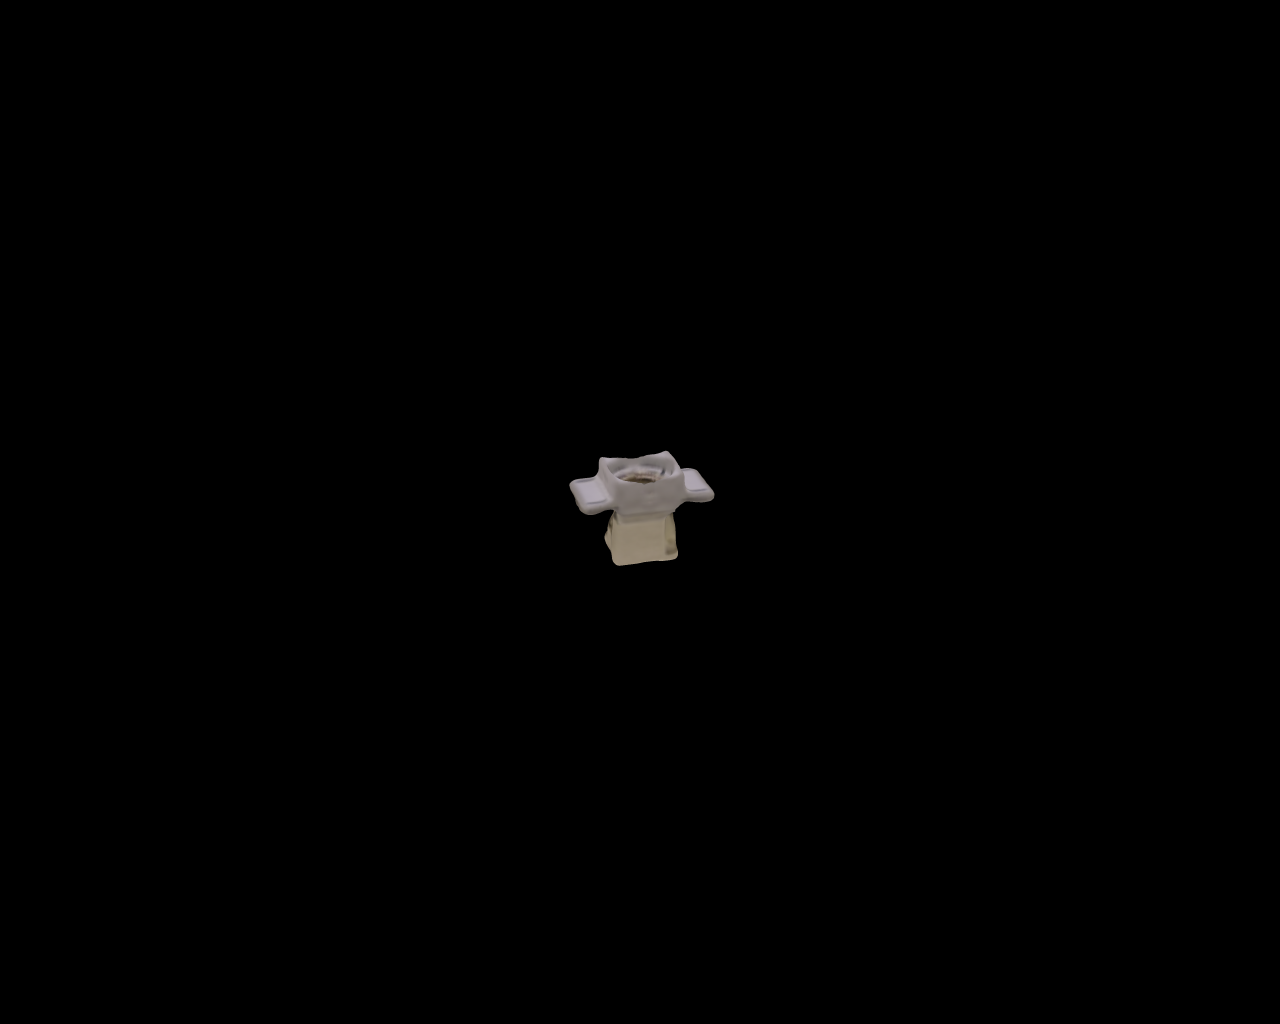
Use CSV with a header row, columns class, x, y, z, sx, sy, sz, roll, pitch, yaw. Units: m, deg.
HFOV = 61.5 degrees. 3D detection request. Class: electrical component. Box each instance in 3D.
class,x,y,z,sx,sy,sz,roll,pitch,yaw
electrical component,0.001,-0.003,0.650,0.081,0.063,0.042,-6,28,-12
